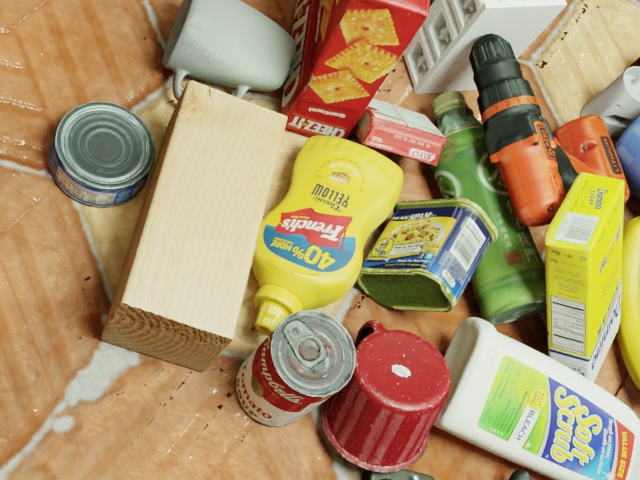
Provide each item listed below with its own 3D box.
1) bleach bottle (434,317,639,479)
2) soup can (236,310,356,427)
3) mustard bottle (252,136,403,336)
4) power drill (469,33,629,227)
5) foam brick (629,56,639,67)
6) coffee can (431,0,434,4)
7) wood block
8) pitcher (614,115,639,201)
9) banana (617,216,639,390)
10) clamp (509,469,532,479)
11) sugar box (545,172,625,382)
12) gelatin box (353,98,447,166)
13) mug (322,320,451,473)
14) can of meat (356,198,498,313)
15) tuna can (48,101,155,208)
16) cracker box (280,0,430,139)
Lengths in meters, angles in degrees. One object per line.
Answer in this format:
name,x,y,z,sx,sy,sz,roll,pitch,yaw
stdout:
bleach bottle,0.222,0.160,0.923,0.250,0.068,0.102,23,89,-12
soup can,-0.021,0.103,0.839,0.068,0.102,0.068,8,64,-18
mustard bottle,-0.006,0.001,0.915,0.096,0.058,0.191,23,60,10
power drill,0.213,-0.094,1.000,0.187,0.057,0.184,7,65,-51
foam brick,0.358,-0.167,1.126,0.053,0.078,0.051,26,61,-7
coffee can,0.179,-0.280,1.069,0.102,0.140,0.103,8,64,-18
wood block,-0.101,-0.011,0.867,0.090,0.090,0.206,19,61,-13
pitcher,0.405,-0.033,1.026,0.148,0.145,0.243,-10,53,-40
banana,0.301,0.062,1.006,0.037,0.070,0.198,3,73,-6
clamp,0.205,0.285,0.885,0.120,0.039,0.171,13,69,-11
sugar box,0.232,0.039,0.930,0.048,0.176,0.093,13,48,29
gelatin box,0.069,-0.102,0.982,0.073,0.030,0.089,15,19,-15
mug,0.053,0.117,0.865,0.093,0.082,0.117,1,48,-18
can of meat,0.090,0.014,0.925,0.057,0.102,0.083,51,57,-29
tuna can,-0.182,-0.073,0.895,0.086,0.034,0.086,9,64,-18
cracker box,0.031,-0.208,0.935,0.072,0.214,0.164,15,62,-13
